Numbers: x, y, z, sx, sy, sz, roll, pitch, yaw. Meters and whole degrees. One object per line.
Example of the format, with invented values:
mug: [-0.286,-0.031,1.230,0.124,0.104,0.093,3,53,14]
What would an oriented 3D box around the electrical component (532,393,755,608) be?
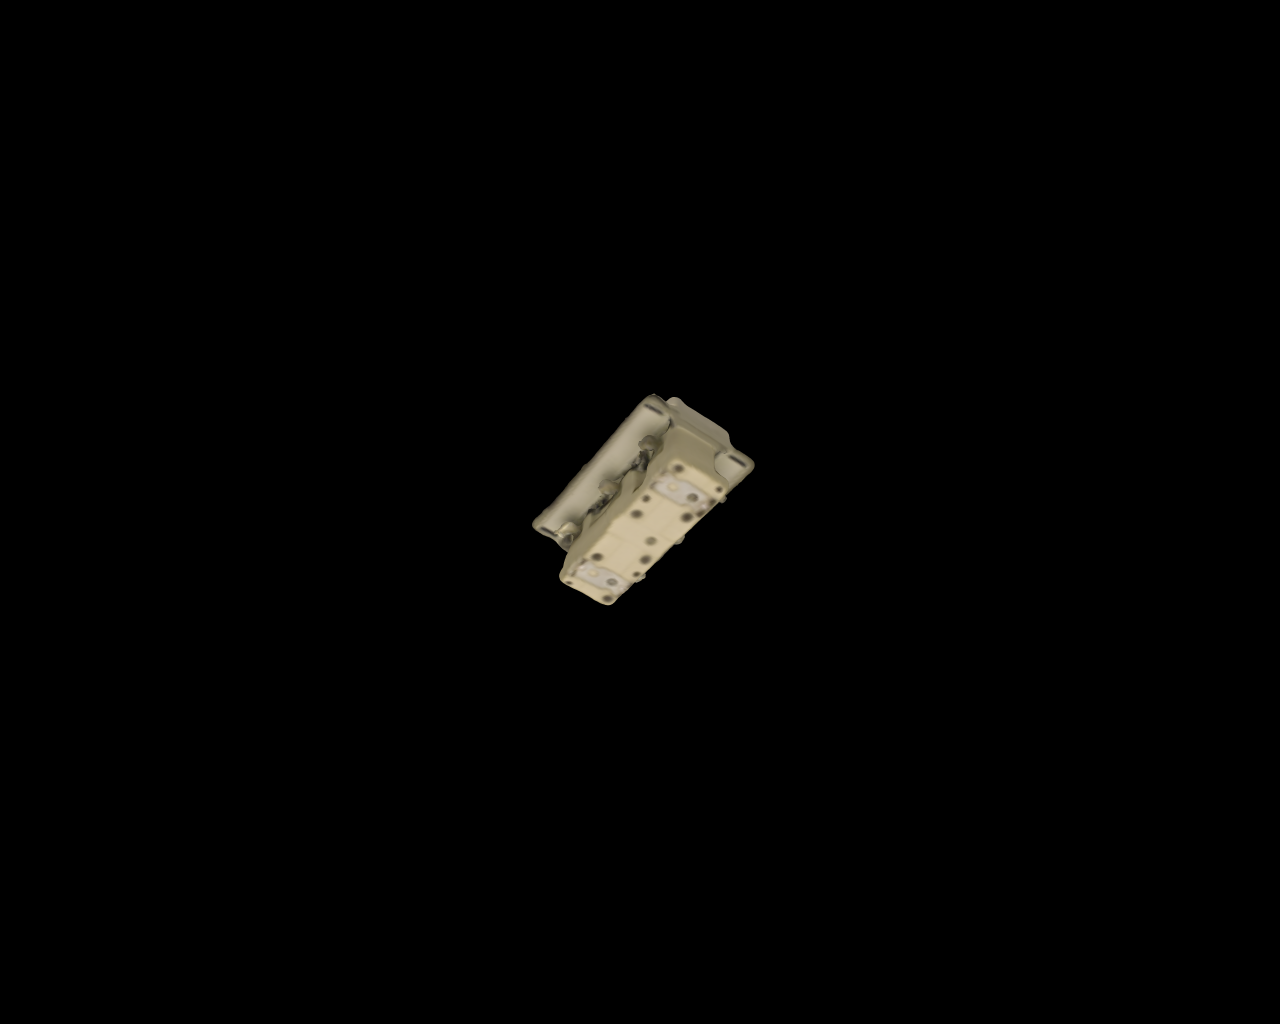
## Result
electrical component: [0.001,-0.003,0.650,0.078,0.121,0.063,32,32,-22]
